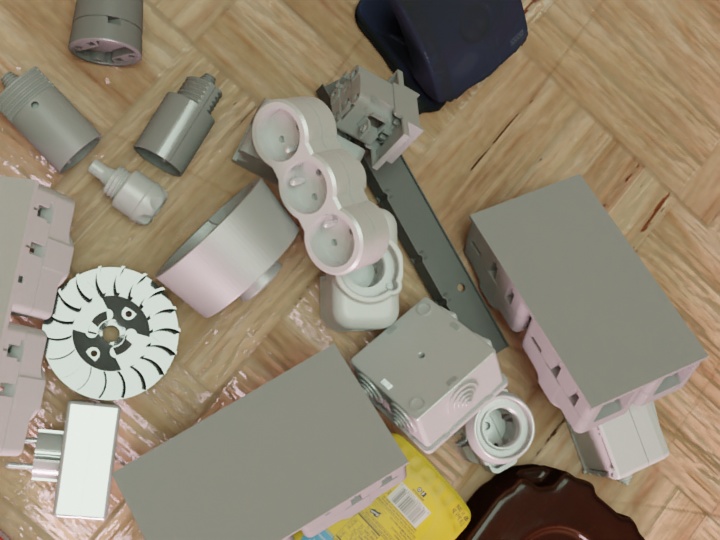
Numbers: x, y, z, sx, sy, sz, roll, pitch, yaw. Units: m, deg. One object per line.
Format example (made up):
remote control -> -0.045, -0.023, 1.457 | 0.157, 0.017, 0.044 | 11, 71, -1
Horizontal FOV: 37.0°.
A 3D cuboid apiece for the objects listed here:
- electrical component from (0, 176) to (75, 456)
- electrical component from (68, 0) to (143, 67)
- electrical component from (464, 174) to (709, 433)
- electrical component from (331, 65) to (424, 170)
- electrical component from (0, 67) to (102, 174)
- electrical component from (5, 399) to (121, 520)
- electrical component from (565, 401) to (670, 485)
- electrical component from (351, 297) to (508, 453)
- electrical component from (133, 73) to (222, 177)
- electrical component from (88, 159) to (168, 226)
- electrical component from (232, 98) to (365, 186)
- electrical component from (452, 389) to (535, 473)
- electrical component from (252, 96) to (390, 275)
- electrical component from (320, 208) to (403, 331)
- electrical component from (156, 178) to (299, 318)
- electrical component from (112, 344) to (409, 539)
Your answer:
electrical component -> -0.274, 0.029, 0.756 | 0.105, 0.060, 0.186 | 7, 81, 19
electrical component -> -0.194, -0.189, 0.828 | 0.055, 0.055, 0.047 | 6, 79, -14
electrical component -> 0.174, 0.026, 0.864 | 0.105, 0.060, 0.186 | -21, 62, -16
electrical component -> 0.012, -0.124, 0.844 | 0.064, 0.042, 0.081 | 26, 39, -27
electrical component -> -0.240, -0.117, 0.813 | 0.043, 0.043, 0.081 | -45, 96, -14
electrical component -> -0.220, 0.137, 0.790 | 0.076, 0.047, 0.083 | 8, 82, -14
electrical component -> 0.214, 0.130, 0.896 | 0.061, 0.062, 0.096 | -20, 90, -16
electrical component -> 0.053, 0.079, 0.842 | 0.100, 0.048, 0.100 | -39, 51, -15
electrical component -> -0.137, -0.118, 0.840 | 0.043, 0.043, 0.081 | 31, 78, -10
electrical component -> -0.181, -0.063, 0.827 | 0.061, 0.035, 0.035 | 35, 77, -7
electrical component -> -0.048, -0.095, 0.857 | 0.089, 0.050, 0.055 | 27, 79, -11
electrical component -> 0.107, 0.126, 0.871 | 0.058, 0.057, 0.078 | -26, 91, -16
electrical component -> -0.020, -0.067, 0.807 | 0.074, 0.052, 0.138 | -20, 82, -55
electrical component -> 0.000, 0.000, 0.855 | 0.054, 0.059, 0.095 | 0, 84, -15
electrical component -> -0.094, -0.011, 0.810 | 0.108, 0.108, 0.060 | -46, 102, -14
electrical component -> -0.070, 0.153, 0.794 | 0.186, 0.060, 0.105 | -30, 68, -9
